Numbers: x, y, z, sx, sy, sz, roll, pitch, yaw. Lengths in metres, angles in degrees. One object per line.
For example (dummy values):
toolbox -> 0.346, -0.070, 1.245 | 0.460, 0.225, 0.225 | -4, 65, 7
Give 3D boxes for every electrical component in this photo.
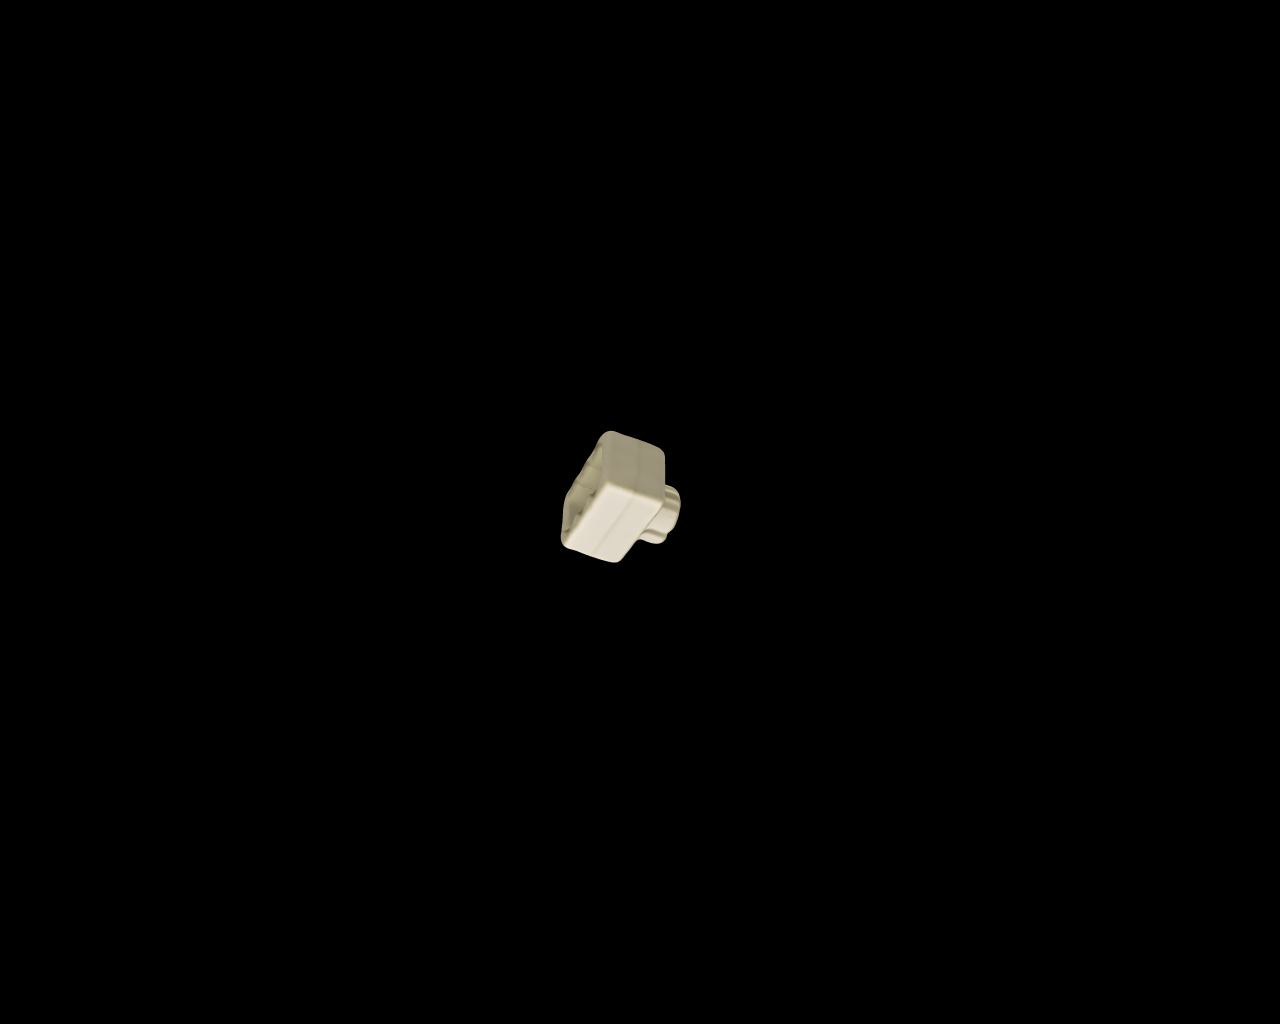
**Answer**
electrical component -> 0.001, -0.003, 0.650 | 0.077, 0.047, 0.065 | 19, -46, -19
